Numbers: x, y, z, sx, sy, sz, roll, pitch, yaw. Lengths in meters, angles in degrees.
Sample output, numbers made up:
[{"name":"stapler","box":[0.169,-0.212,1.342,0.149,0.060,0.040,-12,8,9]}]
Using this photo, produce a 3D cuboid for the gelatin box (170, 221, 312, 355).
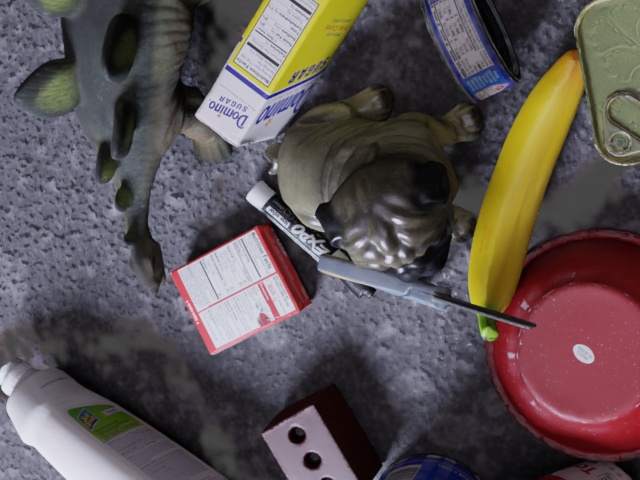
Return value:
[{"name":"gelatin box","box":[-0.061,0.037,0.825,0.089,0.030,0.073,-27,89,22]}]

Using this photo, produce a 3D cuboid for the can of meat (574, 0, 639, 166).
[{"name":"can of meat","box":[0.199,-0.103,0.672,0.057,0.083,0.102,-10,97,21]}]

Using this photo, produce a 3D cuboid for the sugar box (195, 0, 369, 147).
[{"name":"sugar box","box":[-0.010,-0.149,0.735,0.048,0.093,0.176,35,111,10]}]

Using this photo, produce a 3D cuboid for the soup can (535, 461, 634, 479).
[{"name":"soup can","box":[0.164,0.193,0.725,0.069,0.102,0.068,19,114,53]}]

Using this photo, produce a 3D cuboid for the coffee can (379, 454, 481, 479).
[{"name":"coffee can","box":[0.065,0.226,0.757,0.103,0.140,0.103,4,102,19]}]

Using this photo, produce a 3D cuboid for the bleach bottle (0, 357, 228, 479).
[{"name":"bleach bottle","box":[-0.159,0.177,0.863,0.251,0.102,0.068,35,104,18]}]

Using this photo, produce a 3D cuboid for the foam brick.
[{"name":"foam brick","box":[0.002,0.160,0.814,0.053,0.051,0.078,-33,88,22]}]

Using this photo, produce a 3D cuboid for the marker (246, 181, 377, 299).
[{"name":"marker","box":[-0.005,0.001,0.803,0.121,0.020,0.020,41,111,8]}]

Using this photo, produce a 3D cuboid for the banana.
[{"name":"banana","box":[0.138,-0.030,0.719,0.037,0.070,0.198,16,91,-17]}]

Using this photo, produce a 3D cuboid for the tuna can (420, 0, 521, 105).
[{"name":"tuna can","box":[0.099,-0.135,0.701,0.034,0.086,0.086,-24,92,21]}]

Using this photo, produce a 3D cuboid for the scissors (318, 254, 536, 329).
[{"name":"scissors","box":[0.083,0.039,0.711,0.202,0.096,0.016,16,90,44]}]

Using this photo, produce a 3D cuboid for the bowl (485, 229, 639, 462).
[{"name":"bowl","box":[0.183,0.073,0.714,0.162,0.055,0.162,0,90,24]}]
